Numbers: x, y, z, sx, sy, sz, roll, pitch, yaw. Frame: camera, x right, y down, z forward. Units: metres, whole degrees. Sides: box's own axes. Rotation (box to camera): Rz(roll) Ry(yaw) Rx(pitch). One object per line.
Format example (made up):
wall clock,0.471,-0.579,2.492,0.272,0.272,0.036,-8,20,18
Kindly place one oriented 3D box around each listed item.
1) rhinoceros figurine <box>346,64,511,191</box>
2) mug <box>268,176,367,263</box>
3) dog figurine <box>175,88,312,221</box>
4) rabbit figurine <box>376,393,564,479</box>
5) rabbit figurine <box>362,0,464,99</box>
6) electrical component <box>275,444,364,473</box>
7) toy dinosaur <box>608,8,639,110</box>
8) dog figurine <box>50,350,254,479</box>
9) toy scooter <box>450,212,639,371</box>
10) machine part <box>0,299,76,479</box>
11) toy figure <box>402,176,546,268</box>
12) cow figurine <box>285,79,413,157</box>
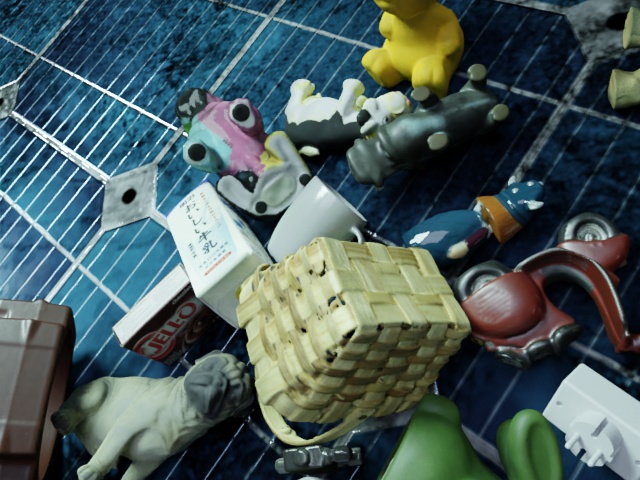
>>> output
rhinoceros figurine,0.120,-0.124,0.614,0.190,0.112,0.073,-26,86,-5
mug,-0.001,-0.002,0.628,0.107,0.080,0.110,-47,62,10
dog figurine,-0.114,-0.124,0.727,0.108,0.191,0.219,-46,22,1
rabbit figurine,0.139,0.219,0.450,0.170,0.121,0.159,29,72,14
rabbit figurine,0.123,-0.276,0.648,0.162,0.173,0.122,-50,52,0
electrical component,-0.007,0.215,0.525,0.094,0.063,0.021,-14,61,19
toy dinosaur,0.399,-0.187,0.523,0.199,0.105,0.471,8,73,23
dog figurine,-0.184,0.178,0.616,0.190,0.121,0.172,-40,58,-15
toy scooter,0.220,0.063,0.495,0.184,0.075,0.135,-28,58,3
machine part,-0.343,0.181,0.612,0.087,0.201,0.201,10,62,-19
toy figure,0.164,-0.017,0.569,0.154,0.057,0.064,-23,64,6
cow figurine,0.031,-0.149,0.687,0.168,0.068,0.098,11,76,32
